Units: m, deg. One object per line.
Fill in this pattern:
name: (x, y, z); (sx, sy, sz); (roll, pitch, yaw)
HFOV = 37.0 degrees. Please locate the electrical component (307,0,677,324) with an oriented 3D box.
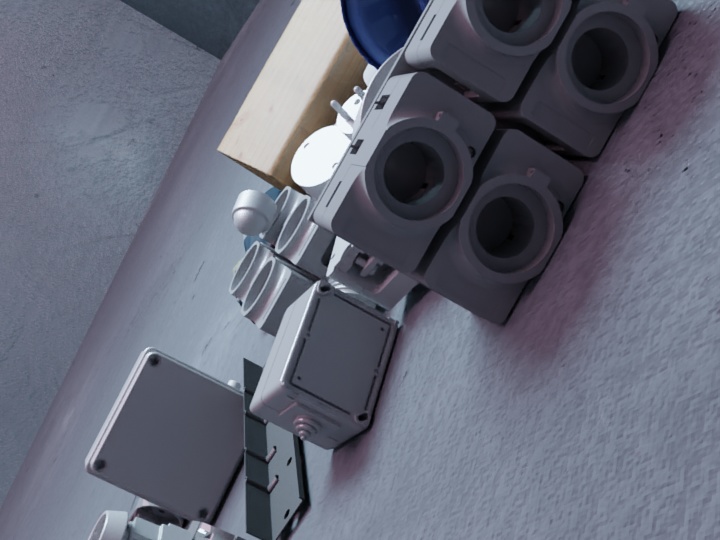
electrical component: (0.069, -0.079, 0.551); (0.186, 0.105, 0.060); (-61, 15, 0)

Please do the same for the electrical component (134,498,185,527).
electrical component: (-0.162, 0.175, 0.933); (0.079, 0.044, 0.077); (111, 175, -46)

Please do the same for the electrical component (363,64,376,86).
electrical component: (0.035, -0.175, 0.930); (0.047, 0.055, 0.055); (-55, 16, 35)

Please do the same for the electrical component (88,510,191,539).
electrical component: (-0.137, 0.175, 0.652); (0.048, 0.055, 0.066); (-58, 17, 20)

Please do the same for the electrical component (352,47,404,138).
electrical component: (0.047, -0.075, 0.620); (0.108, 0.108, 0.060); (-63, 9, -8)

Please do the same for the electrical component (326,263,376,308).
electrical component: (0.000, 0.000, 0.747); (0.043, 0.043, 0.081); (-39, 27, 54)

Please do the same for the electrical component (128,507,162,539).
electrical component: (-0.164, 0.225, 0.850); (0.066, 0.055, 0.048); (-52, 17, 29)

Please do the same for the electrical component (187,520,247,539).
electrical component: (-0.093, 0.196, 0.683); (0.089, 0.050, 0.055); (-25, 40, 65)

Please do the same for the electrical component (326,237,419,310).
electrical component: (0.021, -0.025, 0.699); (0.050, 0.056, 0.089); (-47, 20, 41)

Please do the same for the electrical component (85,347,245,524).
electrical component: (-0.149, 0.133, 0.867); (0.108, 0.109, 0.056); (-64, 13, -12)

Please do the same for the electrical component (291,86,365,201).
electrical component: (0.009, -0.099, 0.744); (0.138, 0.074, 0.052); (-28, 46, 20)

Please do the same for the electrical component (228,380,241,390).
electrical component: (-0.121, 0.124, 0.931); (0.035, 0.035, 0.061); (-32, 30, 60)

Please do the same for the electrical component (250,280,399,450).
electrical component: (-0.026, 0.067, 0.674); (0.061, 0.062, 0.096); (-41, 25, 52)

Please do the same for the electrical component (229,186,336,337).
electrical component: (-0.051, -0.005, 0.888); (0.105, 0.060, 0.186); (-61, 15, 1)
